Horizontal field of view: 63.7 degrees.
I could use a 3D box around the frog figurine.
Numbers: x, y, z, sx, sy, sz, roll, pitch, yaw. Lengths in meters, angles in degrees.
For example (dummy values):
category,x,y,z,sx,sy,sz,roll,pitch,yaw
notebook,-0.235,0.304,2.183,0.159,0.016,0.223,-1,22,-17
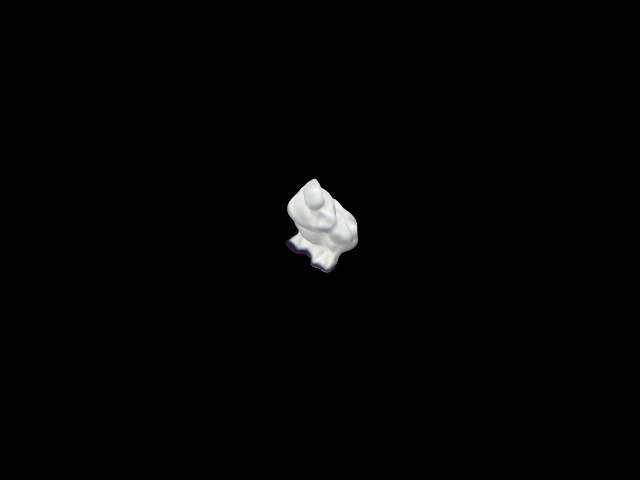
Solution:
category,x,y,z,sx,sy,sz,roll,pitch,yaw
frog figurine,0.003,-0.043,0.850,0.123,0.155,0.140,-14,41,-17
